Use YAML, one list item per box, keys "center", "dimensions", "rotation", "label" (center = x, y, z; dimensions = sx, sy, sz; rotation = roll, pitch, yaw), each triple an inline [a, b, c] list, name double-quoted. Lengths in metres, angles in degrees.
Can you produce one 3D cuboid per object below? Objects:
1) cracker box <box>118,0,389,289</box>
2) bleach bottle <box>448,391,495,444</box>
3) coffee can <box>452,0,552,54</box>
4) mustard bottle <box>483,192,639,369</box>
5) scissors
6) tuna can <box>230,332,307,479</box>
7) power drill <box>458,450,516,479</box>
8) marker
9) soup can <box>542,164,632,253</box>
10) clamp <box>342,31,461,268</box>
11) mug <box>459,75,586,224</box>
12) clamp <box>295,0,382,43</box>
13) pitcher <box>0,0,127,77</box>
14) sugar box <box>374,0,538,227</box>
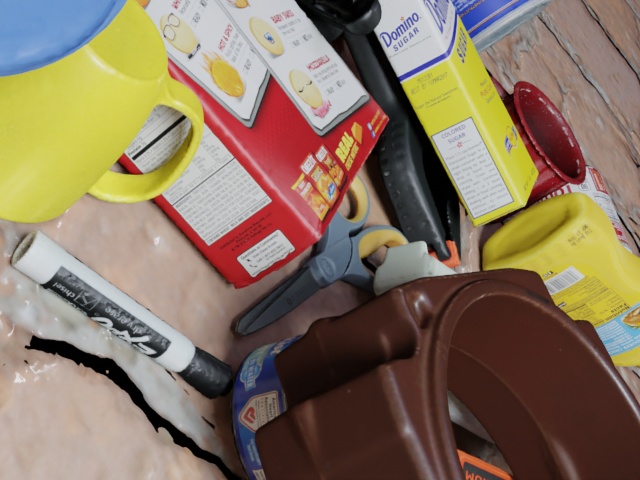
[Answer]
- center: [-0.068, -0.100, 0.585]
  dimensions: [0.213, 0.072, 0.164]
  rotation: [49, 31, -12]
  label: "cracker box"
- center: [0.142, 0.113, 0.666]
  dimensions: [0.250, 0.068, 0.103]
  rotation: [29, 2, -35]
  label: "bleach bottle"
- center: [0.124, -0.241, 0.946]
  dimensions: [0.140, 0.103, 0.102]
  rotation: [57, 31, 1]
  label: "coffee can"
- center: [0.219, 0.047, 0.823]
  dimensions: [0.191, 0.096, 0.058]
  rotation: [39, 35, -27]
  label: "mustard bottle"
- center: [-0.004, 0.001, 0.632]
  dimensions: [0.201, 0.016, 0.096]
  rotation: [-6, 69, -57]
  label: "scissors"
- center: [-0.007, 0.089, 0.516]
  dimensions: [0.086, 0.034, 0.086]
  rotation: [42, 39, -46]
  label: "tuna can"
- center: [0.062, 0.195, 0.515]
  dimensions: [0.184, 0.057, 0.187]
  rotation: [32, 42, -38]
  label: "power drill"
- center: [-0.086, 0.037, 0.485]
  dimensions: [0.121, 0.020, 0.020]
  rotation: [40, 35, -27]
  label: "marker"
- center: [0.220, -0.005, 0.900]
  dimensions: [0.068, 0.069, 0.102]
  rotation: [22, 45, -44]
  label: "soup can"
- center: [0.069, -0.073, 0.771]
  dimensions: [0.164, 0.036, 0.210]
  rotation: [19, 54, -60]
  label: "clamp"
- center: [0.142, -0.074, 0.841]
  dimensions: [0.117, 0.082, 0.093]
  rotation: [53, 32, -7]
  label: "mug"
- center: [-0.007, -0.157, 0.669]
  dimensions: [0.120, 0.039, 0.171]
  rotation: [54, 0, 8]
  label: "clamp"
- center: [-0.151, -0.183, 0.413]
  dimensions: [0.149, 0.145, 0.243]
  rotation: [33, 21, -50]
  label: "pitcher"
- center: [0.092, -0.105, 0.742]
  dimensions: [0.176, 0.048, 0.093]
  rotation: [63, 22, -9]
  label: "sugar box"
